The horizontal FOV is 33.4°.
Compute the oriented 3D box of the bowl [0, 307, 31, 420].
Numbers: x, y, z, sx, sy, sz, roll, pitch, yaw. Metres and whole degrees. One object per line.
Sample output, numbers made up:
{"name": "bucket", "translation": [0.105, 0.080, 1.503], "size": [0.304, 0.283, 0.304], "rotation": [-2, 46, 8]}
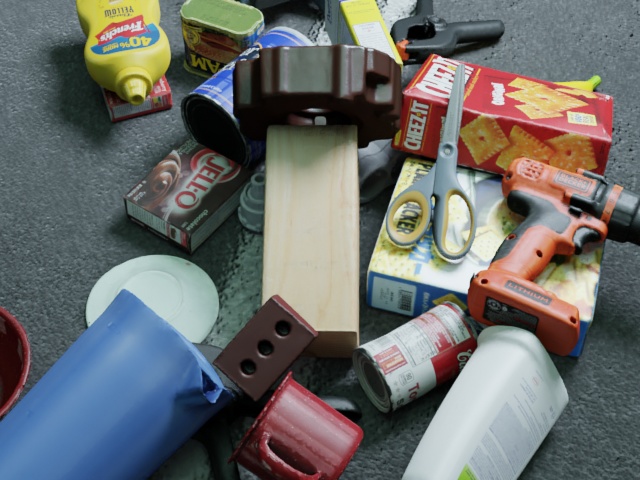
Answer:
{"name": "bowl", "translation": [-0.341, 0.131, 0.976], "size": [0.162, 0.055, 0.162], "rotation": [0, 51, 0]}

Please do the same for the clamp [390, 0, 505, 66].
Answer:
{"name": "clamp", "translation": [0.130, -0.255, 1.282], "size": [0.120, 0.039, 0.171], "rotation": [31, 40, 32]}

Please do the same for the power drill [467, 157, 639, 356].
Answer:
{"name": "power drill", "translation": [0.231, 0.015, 0.983], "size": [0.185, 0.057, 0.187], "rotation": [21, 53, 20]}

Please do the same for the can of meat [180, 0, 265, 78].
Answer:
{"name": "can of meat", "translation": [-0.112, -0.234, 1.250], "size": [0.102, 0.084, 0.057], "rotation": [20, 54, 16]}

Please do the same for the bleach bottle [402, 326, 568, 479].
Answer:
{"name": "bleach bottle", "translation": [0.116, 0.193, 0.900], "size": [0.068, 0.102, 0.250], "rotation": [0, 40, 50]}

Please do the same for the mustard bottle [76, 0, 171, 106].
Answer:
{"name": "mustard bottle", "translation": [-0.221, -0.221, 1.216], "size": [0.096, 0.058, 0.192], "rotation": [-11, 50, -8]}

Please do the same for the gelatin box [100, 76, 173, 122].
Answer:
{"name": "gelatin box", "translation": [-0.219, -0.184, 1.244], "size": [0.073, 0.030, 0.089], "rotation": [-15, 53, -12]}

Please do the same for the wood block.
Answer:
{"name": "wood block", "translation": [-0.007, 0.001, 1.022], "size": [0.090, 0.091, 0.206], "rotation": [0, 69, 3]}

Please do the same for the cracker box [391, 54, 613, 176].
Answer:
{"name": "cracker box", "translation": [0.199, -0.128, 1.132], "size": [0.214, 0.072, 0.164], "rotation": [15, 27, 10]}

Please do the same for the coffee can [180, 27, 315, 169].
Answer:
{"name": "coffee can", "translation": [-0.068, -0.155, 1.174], "size": [0.103, 0.103, 0.140], "rotation": [33, 59, 23]}

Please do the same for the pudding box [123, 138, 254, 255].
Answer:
{"name": "pudding box", "translation": [-0.137, -0.048, 1.130], "size": [0.090, 0.039, 0.113], "rotation": [28, 56, 20]}

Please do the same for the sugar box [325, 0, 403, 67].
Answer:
{"name": "sugar box", "translation": [0.046, -0.217, 1.184], "size": [0.048, 0.093, 0.176], "rotation": [-9, 52, -8]}

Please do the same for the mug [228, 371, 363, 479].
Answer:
{"name": "mug", "translation": [-0.019, 0.171, 0.877], "size": [0.081, 0.117, 0.093], "rotation": [34, 98, 3]}

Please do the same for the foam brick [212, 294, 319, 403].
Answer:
{"name": "foam brick", "translation": [-0.045, 0.092, 0.916], "size": [0.053, 0.051, 0.078], "rotation": [41, 89, 4]}

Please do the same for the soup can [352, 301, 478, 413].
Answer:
{"name": "soup can", "translation": [0.089, 0.108, 0.986], "size": [0.102, 0.068, 0.068], "rotation": [-25, 56, -18]}

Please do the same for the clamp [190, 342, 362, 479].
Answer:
{"name": "clamp", "translation": [-0.077, 0.151, 0.972], "size": [0.164, 0.036, 0.210], "rotation": [-37, 63, -27]}

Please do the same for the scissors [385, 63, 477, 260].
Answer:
{"name": "scissors", "translation": [0.106, -0.075, 1.039], "size": [0.096, 0.016, 0.202], "rotation": [-8, 72, 8]}

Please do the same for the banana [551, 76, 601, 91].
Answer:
{"name": "banana", "translation": [0.227, -0.174, 1.236], "size": [0.198, 0.037, 0.069], "rotation": [8, 28, 3]}

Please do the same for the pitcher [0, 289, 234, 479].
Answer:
{"name": "pitcher", "translation": [-0.203, 0.164, 0.889], "size": [0.145, 0.149, 0.242], "rotation": [43, 77, 8]}
